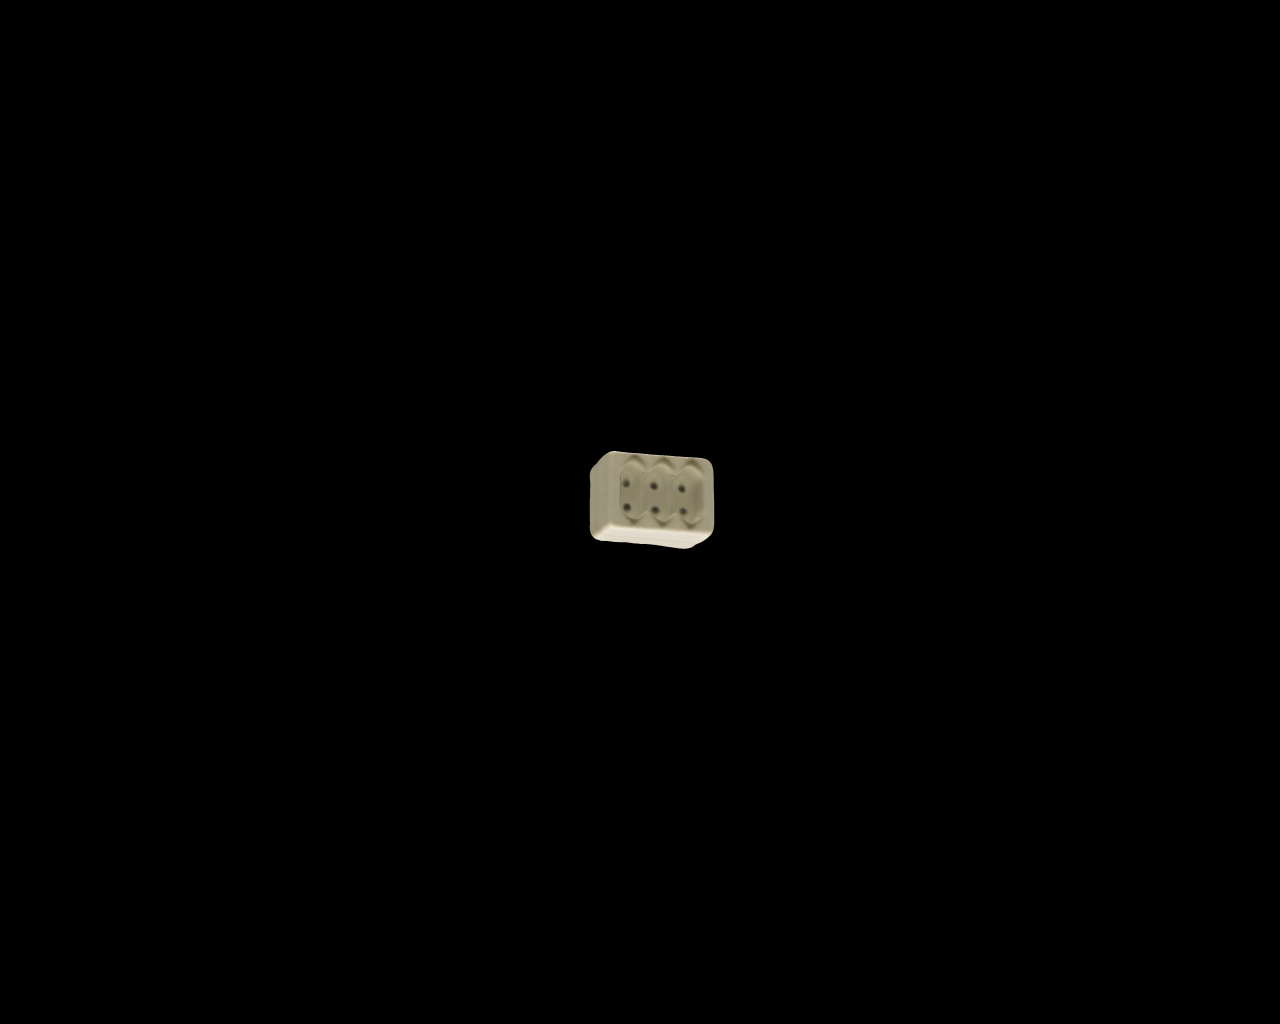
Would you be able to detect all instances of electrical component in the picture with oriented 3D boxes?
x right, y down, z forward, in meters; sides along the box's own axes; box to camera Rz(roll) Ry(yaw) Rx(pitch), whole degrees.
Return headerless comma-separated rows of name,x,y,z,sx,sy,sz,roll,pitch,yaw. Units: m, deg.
electrical component,0.001,-0.003,0.650,0.066,0.047,0.076,5,-15,-18
